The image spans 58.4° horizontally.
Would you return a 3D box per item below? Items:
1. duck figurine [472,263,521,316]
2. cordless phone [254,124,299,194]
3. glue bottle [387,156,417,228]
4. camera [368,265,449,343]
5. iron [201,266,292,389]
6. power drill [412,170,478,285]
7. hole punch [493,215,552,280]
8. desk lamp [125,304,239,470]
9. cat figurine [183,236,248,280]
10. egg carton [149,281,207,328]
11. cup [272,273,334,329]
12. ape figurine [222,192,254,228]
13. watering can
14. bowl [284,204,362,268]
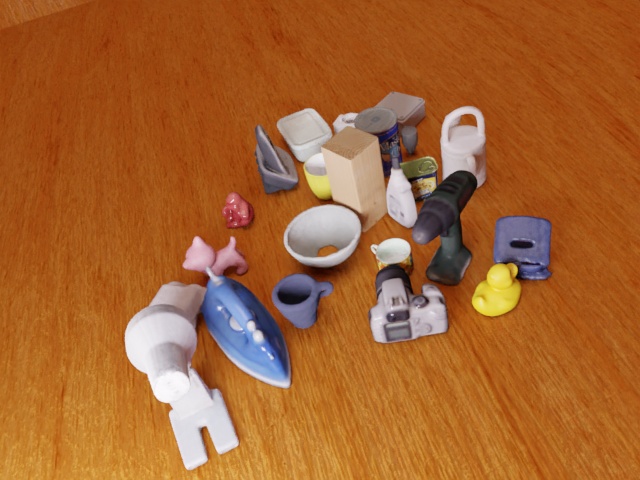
[{"bbox_3d":[0.326,0.084,1.056,0.105,0.086,0.077,-33,47,-17],"label":"duck figurine"},{"bbox_3d":[-0.122,-0.223,1.414,0.094,0.185,0.147,-19,44,-3],"label":"cordless phone"},{"bbox_3d":[0.171,-0.108,1.226,0.037,0.173,0.078,-32,46,-16],"label":"glue bottle"},{"bbox_3d":[0.157,0.106,1.070,0.143,0.101,0.136,-10,44,5],"label":"camera"},{"bbox_3d":[-0.140,0.155,1.074,0.119,0.142,0.257,-34,47,-18],"label":"iron"},{"bbox_3d":[0.240,-0.016,1.091,0.075,0.209,0.230,14,51,27],"label":"power drill"},{"bbox_3d":[0.391,0.015,1.103,0.108,0.091,0.101,3,47,18],"label":"hole punch"},{"bbox_3d":[-0.235,0.238,0.966,0.118,0.214,0.202,-26,45,-11],"label":"desk lamp"},{"bbox_3d":[-0.232,0.035,1.236,0.128,0.118,0.067,-25,45,-10],"label":"cat figurine"},{"bbox_3d":[-0.298,0.152,1.173,0.107,0.069,0.150,6,48,21],"label":"egg carton"},{"bbox_3d":[-0.026,0.122,1.109,0.117,0.095,0.091,-15,44,1],"label":"cup"},{"bbox_3d":[-0.197,-0.076,1.355,0.076,0.092,0.077,-36,48,-20],"label":"ape figurine"},{"bbox_3d":[0.316,-0.217,1.280,0.101,0.194,0.172,-27,45,-11],"label":"watering can"},{"bbox_3d":[0.011,0.004,1.230,0.167,0.075,0.167,-8,45,8],"label":"bowl"}]
